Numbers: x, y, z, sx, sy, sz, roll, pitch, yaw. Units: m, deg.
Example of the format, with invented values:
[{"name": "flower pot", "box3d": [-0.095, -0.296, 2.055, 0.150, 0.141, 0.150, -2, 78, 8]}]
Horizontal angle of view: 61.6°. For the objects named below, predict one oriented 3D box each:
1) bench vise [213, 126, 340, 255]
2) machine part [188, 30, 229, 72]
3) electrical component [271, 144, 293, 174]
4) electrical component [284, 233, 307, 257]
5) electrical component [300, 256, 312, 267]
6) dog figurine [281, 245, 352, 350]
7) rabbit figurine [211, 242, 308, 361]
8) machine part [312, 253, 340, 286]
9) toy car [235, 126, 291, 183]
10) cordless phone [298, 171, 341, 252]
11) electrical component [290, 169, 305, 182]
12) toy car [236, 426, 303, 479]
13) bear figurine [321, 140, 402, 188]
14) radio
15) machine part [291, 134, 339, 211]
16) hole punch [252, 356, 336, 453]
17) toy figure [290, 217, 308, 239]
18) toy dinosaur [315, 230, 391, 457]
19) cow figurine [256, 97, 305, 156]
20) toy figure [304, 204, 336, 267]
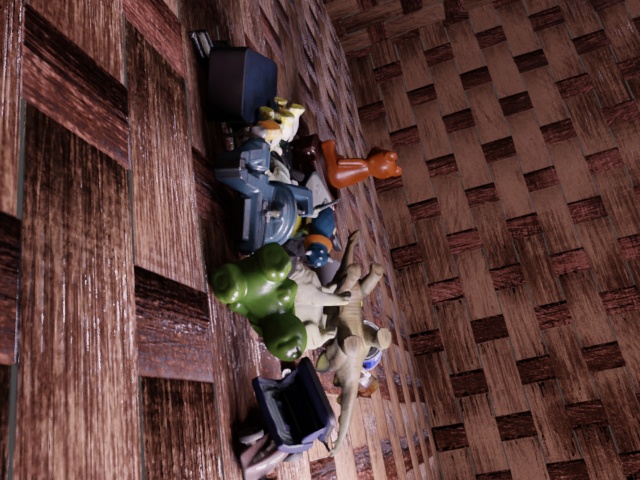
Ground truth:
[{"name": "bench vise", "box3d": [-0.084, -0.082, 0.960, 0.240, 0.129, 0.223, 5, 77, -52]}, {"name": "machine part", "box3d": [-0.206, -0.358, 1.016, 0.084, 0.039, 0.139, 62, 18, -14]}, {"name": "electrical component", "box3d": [-0.106, -0.207, 1.207, 0.134, 0.058, 0.114, -92, 159, -45]}, {"name": "electrical component", "box3d": [-0.036, -0.004, 1.234, 0.119, 0.075, 0.047, -75, 149, -71]}, {"name": "electrical component", "box3d": [-0.024, 0.019, 1.315, 0.102, 0.045, 0.078, 57, 20, -52]}, {"name": "dog figurine", "box3d": [-0.062, 0.112, 1.015, 0.190, 0.121, 0.172, 29, 77, -25]}, {"name": "rabbit figurine", "box3d": [-0.082, 0.112, 0.832, 0.170, 0.121, 0.159, 63, -11, 13]}, {"name": "machine part", "box3d": [0.024, 0.133, 1.311, 0.079, 0.079, 0.243, 60, 20, -48]}, {"name": "toy car", "box3d": [-0.110, -0.148, 1.101, 0.201, 0.056, 0.073, 48, 29, -50]}, {"name": "cordless phone", "box3d": [-0.003, -0.064, 1.313, 0.146, 0.089, 0.184, 59, 6, -49]}, {"name": "electrical component", "box3d": [-0.068, -0.157, 1.275, 0.094, 0.063, 0.021, -125, -129, -73]}, {"name": "toy car", "box3d": [-0.068, 0.305, 0.803, 0.202, 0.053, 0.089, 17, 61, -76]}, {"name": "bear figurine", "box3d": [0.114, -0.214, 1.445, 0.120, 0.196, 0.132, 46, 31, -58]}, {"name": "radio", "box3d": [-0.143, -0.290, 1.032, 0.229, 0.073, 0.131, -49, 144, -76]}, {"name": "machine part", "box3d": [-0.015, -0.180, 1.490, 0.201, 0.087, 0.200, -79, 151, -65]}, {"name": "hole punch", "box3d": [-0.041, 0.246, 0.778, 0.142, 0.092, 0.115, 59, -20, 28]}, {"name": "toy figure", "box3d": [-0.071, -0.037, 1.115, 0.180, 0.082, 0.089, 25, 50, -76]}, {"name": "toy dinosaur", "box3d": [0.056, 0.204, 1.119, 0.198, 0.105, 0.471, 147, -49, -61]}, {"name": "cow figurine", "box3d": [-0.088, -0.205, 1.026, 0.167, 0.068, 0.098, -61, 170, -58]}, {"name": "toy figure", "box3d": [0.000, -0.004, 1.095, 0.057, 0.064, 0.154, 89, 7, -52]}]
